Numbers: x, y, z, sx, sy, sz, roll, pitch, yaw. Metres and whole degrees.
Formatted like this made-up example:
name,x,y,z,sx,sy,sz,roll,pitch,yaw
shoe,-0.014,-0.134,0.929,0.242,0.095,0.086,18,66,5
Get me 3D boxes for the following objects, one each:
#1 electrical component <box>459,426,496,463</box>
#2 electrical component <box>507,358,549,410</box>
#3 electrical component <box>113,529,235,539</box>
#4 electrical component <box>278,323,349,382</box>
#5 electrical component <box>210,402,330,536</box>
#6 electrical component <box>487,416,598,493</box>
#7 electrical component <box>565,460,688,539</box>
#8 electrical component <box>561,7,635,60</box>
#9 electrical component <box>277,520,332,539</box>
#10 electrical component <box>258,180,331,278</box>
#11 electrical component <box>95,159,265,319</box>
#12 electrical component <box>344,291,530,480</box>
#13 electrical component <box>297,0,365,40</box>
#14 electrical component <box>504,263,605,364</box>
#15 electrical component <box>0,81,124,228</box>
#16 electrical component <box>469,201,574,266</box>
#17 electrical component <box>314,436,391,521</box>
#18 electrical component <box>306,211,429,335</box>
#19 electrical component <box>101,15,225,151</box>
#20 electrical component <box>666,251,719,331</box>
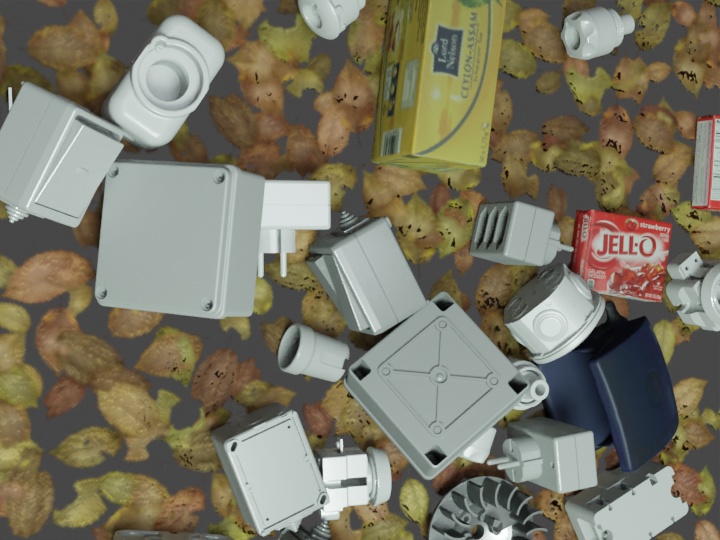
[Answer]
name,x,y,z,sx,sy,sz,roll,pitch,yaw
electrical component,0.096,0.130,0.915,0.043,0.043,0.062,22,83,-20
electrical component,0.139,0.099,0.920,0.043,0.062,0.043,-1,92,-21
electrical component,-0.142,0.235,0.821,0.095,0.054,0.059,9,88,-21
electrical component,-0.037,0.068,0.865,0.046,0.040,0.040,20,84,-27
electrical component,-0.070,0.159,0.843,0.062,0.061,0.096,-23,99,-19
electrical component,0.146,0.159,0.914,0.076,0.083,0.047,-7,94,-21
electrical component,0.236,0.212,0.964,0.089,0.056,0.050,-28,101,-18
electrical component,0.213,-0.211,0.951,0.062,0.043,0.043,-18,98,-21
electrical component,-0.040,0.248,0.856,0.061,0.062,0.096,29,81,-19
electrical component,-0.069,-0.032,0.845,0.083,0.047,0.075,-1,92,-21
electrical component,-0.132,-0.023,0.788,0.109,0.056,0.108,5,89,23
electrical component,0.061,0.093,0.872,0.109,0.056,0.108,-38,77,-16
electrical component,-0.016,-0.218,0.863,0.062,0.048,0.048,-40,105,-22
electrical component,0.165,0.037,0.921,0.051,0.080,0.080,46,76,-10
electrical component,-0.219,-0.073,0.762,0.061,0.062,0.096,27,90,23
electrical component,0.145,-0.026,0.917,0.077,0.066,0.047,14,86,-21
electrical component,-0.006,0.169,0.877,0.055,0.048,0.066,-2,92,-13
electrical component,0.000,0.000,0.865,0.061,0.062,0.096,-30,102,-18
electrical component,-0.147,-0.140,0.806,0.054,0.059,0.095,35,79,-18
electrical component,0.327,0.021,0.993,0.058,0.057,0.078,-38,104,-16
